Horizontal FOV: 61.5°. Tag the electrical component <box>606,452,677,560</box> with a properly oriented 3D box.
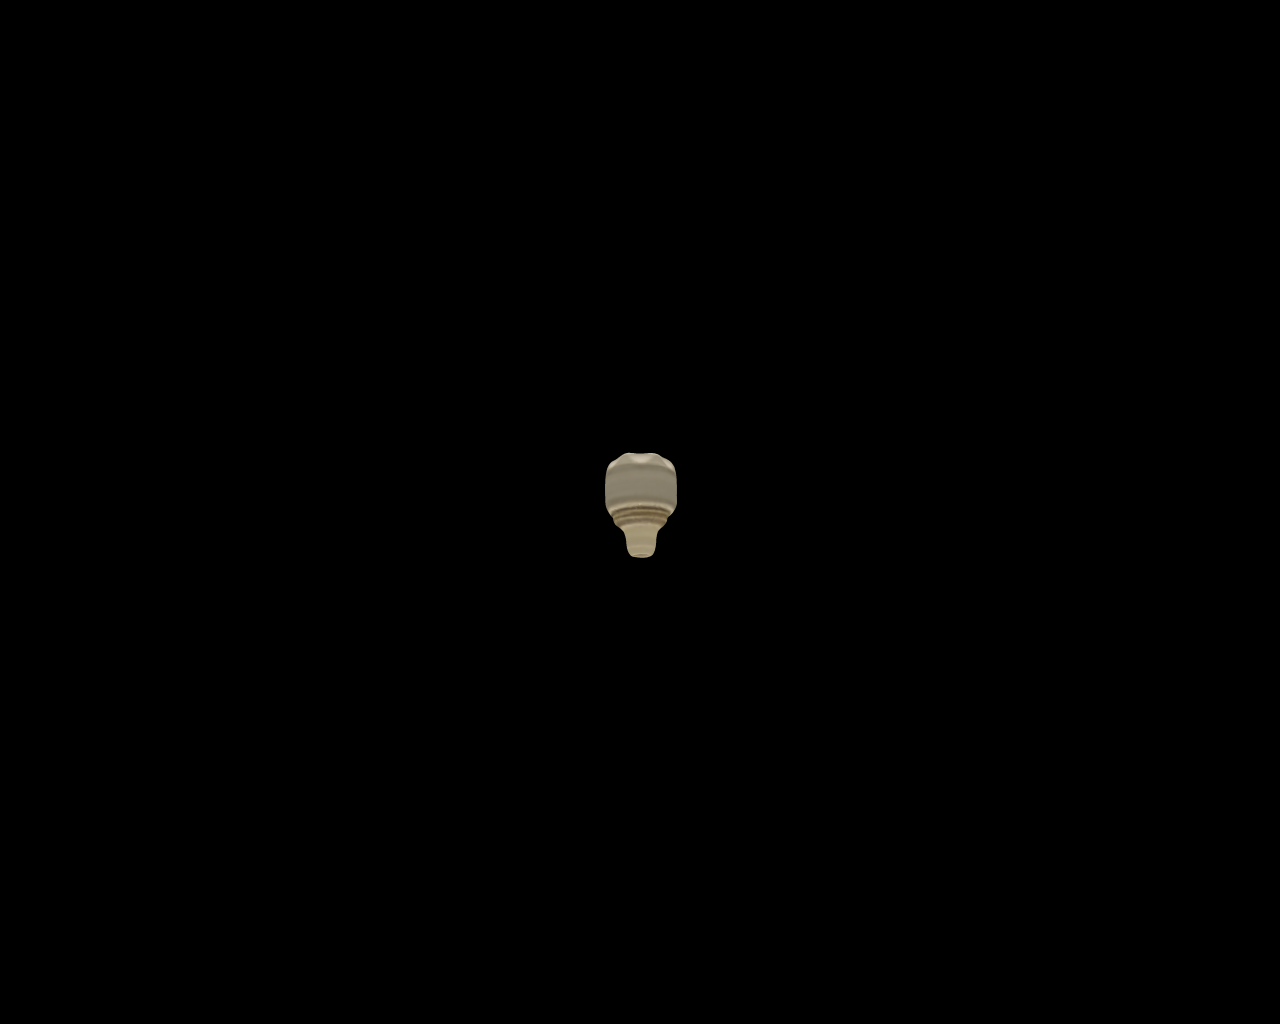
[{"bbox_3d":[0.001,-0.003,0.650,0.043,0.062,0.043,0,-15,0],"label":"electrical component"}]
